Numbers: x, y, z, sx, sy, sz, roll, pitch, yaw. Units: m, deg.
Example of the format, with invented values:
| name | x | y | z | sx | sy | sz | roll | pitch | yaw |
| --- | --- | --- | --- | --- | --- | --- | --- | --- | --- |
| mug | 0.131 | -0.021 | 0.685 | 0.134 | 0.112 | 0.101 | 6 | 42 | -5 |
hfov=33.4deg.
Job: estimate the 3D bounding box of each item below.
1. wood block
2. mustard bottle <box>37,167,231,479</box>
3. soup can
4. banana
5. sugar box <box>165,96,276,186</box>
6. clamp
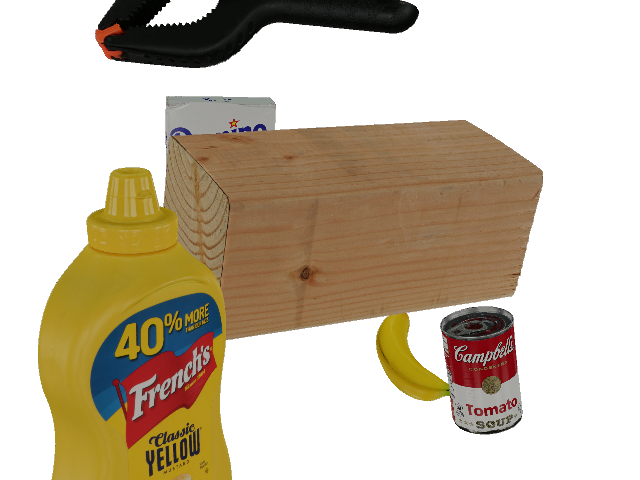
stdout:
| name | x | y | z | sx | sy | sz | roll | pitch | yaw |
| --- | --- | --- | --- | --- | --- | --- | --- | --- | --- |
| wood block | 0.018 | -0.012 | 0.639 | 0.205 | 0.091 | 0.090 | -6 | 30 | -28 |
| mustard bottle | -0.086 | 0.061 | 0.502 | 0.058 | 0.192 | 0.096 | 15 | 21 | 41 |
| soup can | 0.152 | 0.122 | 1.005 | 0.068 | 0.102 | 0.068 | -8 | 19 | 3 |
| banana | 0.100 | 0.135 | 1.236 | 0.069 | 0.037 | 0.198 | 7 | 23 | -21 |
| sugar box | -0.087 | -0.034 | 0.916 | 0.093 | 0.176 | 0.048 | -1 | 16 | -9 |
| clamp | -0.049 | -0.168 | 0.723 | 0.210 | 0.165 | 0.036 | -32 | -18 | -5 |
